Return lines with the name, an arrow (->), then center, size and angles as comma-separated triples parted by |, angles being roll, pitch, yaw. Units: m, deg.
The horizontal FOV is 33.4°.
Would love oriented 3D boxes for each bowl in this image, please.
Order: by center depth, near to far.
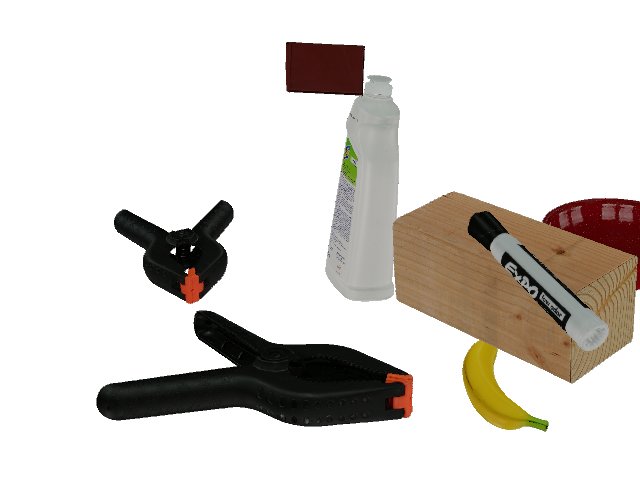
bowl -> 0.321, 0.010, 1.159 | 0.162, 0.055, 0.162 | -2, 27, 1

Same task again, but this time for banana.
banana -> 0.203, 0.171, 1.267 | 0.069, 0.037, 0.198 | 10, 24, -15

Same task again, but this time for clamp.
clamp -> -0.035, 0.094, 0.775 | 0.210, 0.036, 0.164 | 3, 19, 12
clamp -> -0.125, 0.005, 1.032 | 0.120, 0.039, 0.172 | -16, 33, -16

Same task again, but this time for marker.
marker -> 0.122, 0.019, 0.620 | 0.020, 0.020, 0.121 | 0, 34, -31

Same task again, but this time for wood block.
wood block -> 0.170, 0.035, 0.966 | 0.090, 0.090, 0.206 | -25, 34, -34

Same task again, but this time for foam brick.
foam brick -> 0.004, -0.177, 1.099 | 0.078, 0.051, 0.053 | 2, 10, -6

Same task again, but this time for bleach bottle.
bleach bottle -> 0.057, -0.063, 1.235 | 0.068, 0.251, 0.103 | -2, 23, -20
